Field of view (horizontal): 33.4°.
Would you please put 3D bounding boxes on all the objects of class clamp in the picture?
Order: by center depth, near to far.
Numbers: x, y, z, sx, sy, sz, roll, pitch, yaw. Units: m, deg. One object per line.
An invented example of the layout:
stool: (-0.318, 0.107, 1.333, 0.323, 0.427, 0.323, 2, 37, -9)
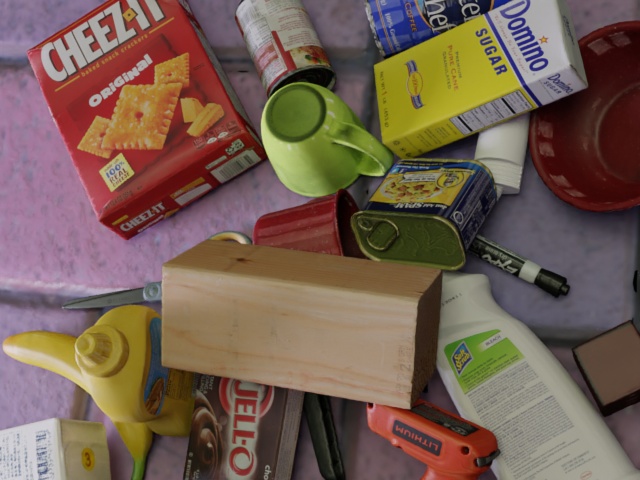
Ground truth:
clamp: (-0.004, 0.124, 0.925, 0.172, 0.039, 0.120, 34, 86, 26)

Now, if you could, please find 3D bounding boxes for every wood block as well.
wood block: (-0.014, 0.063, 0.853, 0.206, 0.090, 0.090, 7, 106, 18)

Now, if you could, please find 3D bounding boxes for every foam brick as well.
foam brick: (0.234, 0.103, 0.840, 0.053, 0.078, 0.051, -28, 69, 8)

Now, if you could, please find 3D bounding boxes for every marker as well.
marker: (0.159, 0.016, 0.919, 0.121, 0.020, 0.020, 28, 83, 22)

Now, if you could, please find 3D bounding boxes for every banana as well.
banana: (-0.215, 0.134, 0.983, 0.198, 0.037, 0.069, 40, 87, 23)

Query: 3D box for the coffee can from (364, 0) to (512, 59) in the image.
coffee can: (0.114, -0.231, 0.962, 0.140, 0.102, 0.103, -13, 70, 12)

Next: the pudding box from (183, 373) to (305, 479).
pudding box: (-0.065, 0.165, 0.911, 0.090, 0.039, 0.113, 7, 89, 30)

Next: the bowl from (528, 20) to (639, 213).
bowl: (0.256, -0.097, 0.886, 0.162, 0.055, 0.162, -14, 70, 42)

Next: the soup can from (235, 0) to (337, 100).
soup can: (-0.034, -0.183, 1.010, 0.068, 0.068, 0.102, -26, 68, 7)

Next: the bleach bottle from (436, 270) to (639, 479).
bleach bottle: (0.157, 0.115, 0.867, 0.102, 0.068, 0.251, -32, 66, 9)

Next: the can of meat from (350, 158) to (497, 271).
can of meat: (0.090, -0.025, 0.907, 0.102, 0.057, 0.083, 5, 43, 34)

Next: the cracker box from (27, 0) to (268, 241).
cracker box: (-0.171, -0.133, 1.033, 0.164, 0.072, 0.214, -30, 67, 5)

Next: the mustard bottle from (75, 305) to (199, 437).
mustard bottle: (-0.149, 0.106, 0.888, 0.058, 0.191, 0.096, -1, 73, 17)

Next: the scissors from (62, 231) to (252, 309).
scissors: (-0.144, 0.032, 1.005, 0.202, 0.016, 0.096, 7, 75, 18)

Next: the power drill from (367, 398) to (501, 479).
power drill: (0.050, 0.217, 0.845, 0.185, 0.057, 0.188, 21, 102, 24)

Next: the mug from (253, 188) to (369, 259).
mug: (-0.006, 0.001, 0.942, 0.082, 0.093, 0.117, -13, 39, 17)

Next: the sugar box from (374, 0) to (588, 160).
sugar box: (0.134, -0.142, 0.921, 0.176, 0.048, 0.093, -24, 55, 28)
